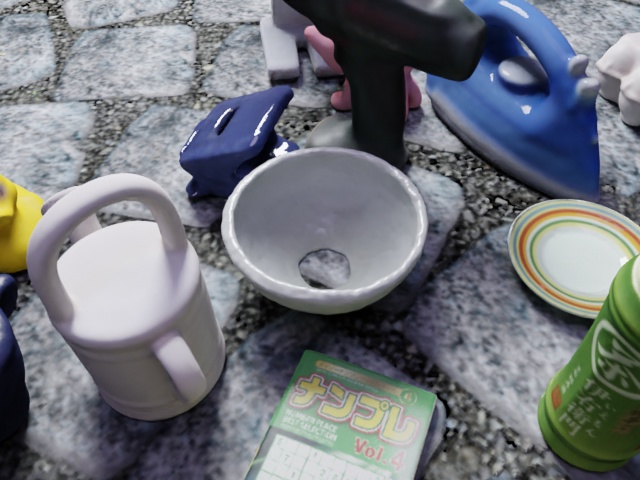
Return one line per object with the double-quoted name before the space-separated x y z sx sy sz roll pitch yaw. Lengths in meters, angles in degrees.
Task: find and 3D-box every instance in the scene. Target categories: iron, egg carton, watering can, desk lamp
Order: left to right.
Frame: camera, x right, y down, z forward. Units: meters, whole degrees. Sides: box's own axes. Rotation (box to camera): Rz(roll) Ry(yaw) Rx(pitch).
"watering can" -0.133 0.032 0.384 0.172 0.194 0.101 23 54 19
"desk lamp" -0.026 -0.337 0.678 0.118 0.214 0.203 -8 50 -5
"iron" 0.208 -0.162 0.575 0.119 0.141 0.257 -21 53 -16
"egg carton" 0.392 -0.183 0.636 0.150 0.069 0.107 -9 51 -7

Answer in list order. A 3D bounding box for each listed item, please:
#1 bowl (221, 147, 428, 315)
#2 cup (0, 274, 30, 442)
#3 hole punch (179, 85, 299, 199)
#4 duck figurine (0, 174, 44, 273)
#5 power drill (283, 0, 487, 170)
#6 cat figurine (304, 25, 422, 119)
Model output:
"bowl" 0.004 0.002 0.485 0.167 0.075 0.167 0 50 1
"cup" -0.239 0.091 0.401 0.091 0.095 0.118 10 51 10
"hole punch" -0.081 -0.097 0.558 0.101 0.091 0.109 13 52 12
"duck figurine" -0.291 -0.032 0.510 0.078 0.086 0.104 -26 54 -19
"power drill" 0.031 -0.164 0.536 0.229 0.208 0.076 18 53 16
"cat figurine" 0.050 -0.199 0.623 0.127 0.118 0.067 21 54 18
